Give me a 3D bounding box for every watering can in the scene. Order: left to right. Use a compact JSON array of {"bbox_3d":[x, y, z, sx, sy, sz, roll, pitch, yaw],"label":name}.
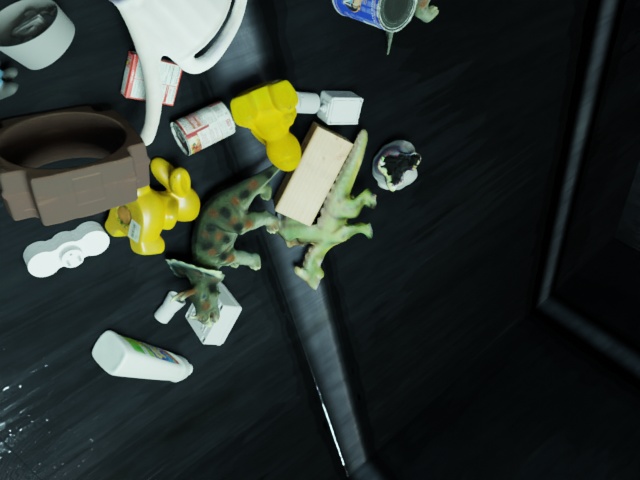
[{"bbox_3d":[-0.239,-0.334,0.794,0.350,0.105,0.221,-60,141,-7],"label":"watering can"}]

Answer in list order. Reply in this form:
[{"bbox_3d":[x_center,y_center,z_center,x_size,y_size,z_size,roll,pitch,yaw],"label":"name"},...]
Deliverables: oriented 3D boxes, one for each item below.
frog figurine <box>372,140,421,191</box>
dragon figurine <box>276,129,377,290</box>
[{"bbox_3d":[0.204,-0.198,1.370,0.160,0.123,0.136,-41,151,-77],"label":"frog figurine"},{"bbox_3d":[0.004,-0.064,1.269,0.244,0.124,0.402,-14,119,-26],"label":"dragon figurine"}]
